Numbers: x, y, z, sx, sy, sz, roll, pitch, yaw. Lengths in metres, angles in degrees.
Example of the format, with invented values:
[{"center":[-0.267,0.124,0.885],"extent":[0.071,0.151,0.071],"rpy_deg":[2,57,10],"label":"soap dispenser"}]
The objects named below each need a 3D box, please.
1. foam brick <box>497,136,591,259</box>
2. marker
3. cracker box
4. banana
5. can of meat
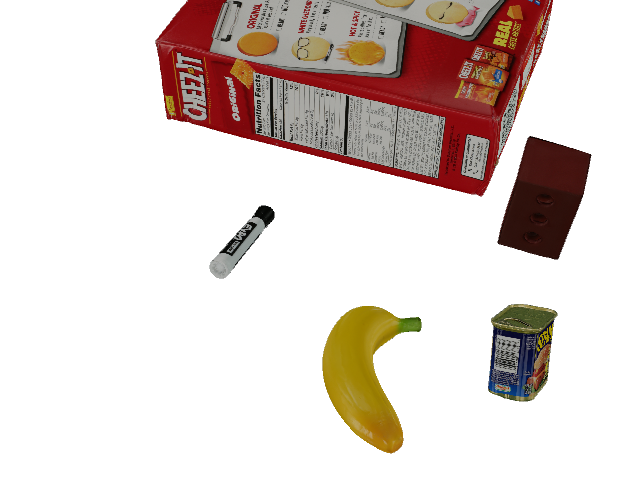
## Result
[{"center":[0.179,-0.033,0.853],"extent":[0.053,0.051,0.078],"rpy_deg":[16,-41,9],"label":"foam brick"},{"center":[-0.071,-0.001,0.995],"extent":[0.020,0.020,0.121],"rpy_deg":[0,27,21],"label":"marker"},{"center":[0.027,-0.123,0.687],"extent":[0.214,0.072,0.164],"rpy_deg":[15,47,14],"label":"cracker box"},{"center":[0.035,0.091,0.789],"extent":[0.070,0.037,0.197],"rpy_deg":[4,23,9],"label":"banana"},{"center":[0.224,0.124,1.187],"extent":[0.058,0.084,0.102],"rpy_deg":[9,12,24],"label":"can of meat"}]
